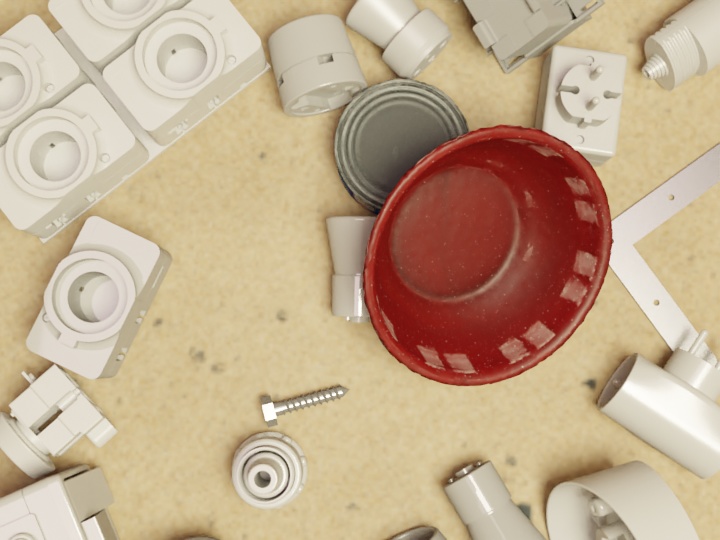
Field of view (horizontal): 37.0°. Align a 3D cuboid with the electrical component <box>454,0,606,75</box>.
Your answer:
[{"bbox_3d":[0.085,-0.194,0.674,0.079,0.063,0.121,-33,85,38],"label":"electrical component"}]

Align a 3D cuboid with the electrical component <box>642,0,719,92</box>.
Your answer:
[{"bbox_3d":[0.216,-0.148,0.688,0.081,0.043,0.043,-35,86,-3],"label":"electrical component"}]

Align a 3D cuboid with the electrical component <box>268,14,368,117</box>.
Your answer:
[{"bbox_3d":[-0.028,-0.129,0.679,0.055,0.055,0.047,-17,82,-2],"label":"electrical component"}]

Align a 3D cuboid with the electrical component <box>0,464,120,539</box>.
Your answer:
[{"bbox_3d":[-0.179,0.154,0.631,0.061,0.096,0.061,-24,86,-4],"label":"electrical component"}]

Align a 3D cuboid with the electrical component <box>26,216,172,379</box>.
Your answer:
[{"bbox_3d":[-0.160,0.018,0.663,0.050,0.055,0.089,25,85,2],"label":"electrical component"}]

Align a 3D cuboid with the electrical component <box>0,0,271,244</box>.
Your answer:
[{"bbox_3d":[-0.163,-0.118,0.673,0.186,0.060,0.105,-39,86,-4],"label":"electrical component"}]

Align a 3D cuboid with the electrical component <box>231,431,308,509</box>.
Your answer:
[{"bbox_3d":[-0.057,0.123,0.652,0.048,0.062,0.048,0,85,0],"label":"electrical component"}]

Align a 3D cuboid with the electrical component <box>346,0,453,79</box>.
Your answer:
[{"bbox_3d":[0.025,-0.154,0.686,0.055,0.045,0.045,45,86,3],"label":"electrical component"}]

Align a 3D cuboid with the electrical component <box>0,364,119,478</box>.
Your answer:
[{"bbox_3d":[-0.192,0.094,0.662,0.055,0.048,0.066,-42,87,-12],"label":"electrical component"}]

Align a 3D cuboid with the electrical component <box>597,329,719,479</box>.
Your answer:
[{"bbox_3d":[0.201,0.075,0.667,0.077,0.043,0.079,34,88,3],"label":"electrical component"}]

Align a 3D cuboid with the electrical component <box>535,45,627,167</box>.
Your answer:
[{"bbox_3d":[0.139,-0.105,0.666,0.047,0.076,0.065,8,85,0],"label":"electrical component"}]

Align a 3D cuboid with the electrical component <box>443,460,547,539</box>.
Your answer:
[{"bbox_3d":[0.081,0.151,0.662,0.044,0.044,0.065,-30,81,-3],"label":"electrical component"}]

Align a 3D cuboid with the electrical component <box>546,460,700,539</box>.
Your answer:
[{"bbox_3d":[0.159,0.164,0.635,0.064,0.099,0.099,-21,85,-9],"label":"electrical component"}]

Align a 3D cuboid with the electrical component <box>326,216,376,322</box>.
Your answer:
[{"bbox_3d":[0.000,0.000,0.675,0.044,0.044,0.065,1,90,0],"label":"electrical component"}]

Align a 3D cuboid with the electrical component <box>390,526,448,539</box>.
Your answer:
[{"bbox_3d":[0.039,0.191,0.656,0.066,0.048,0.055,-23,93,-2],"label":"electrical component"}]
